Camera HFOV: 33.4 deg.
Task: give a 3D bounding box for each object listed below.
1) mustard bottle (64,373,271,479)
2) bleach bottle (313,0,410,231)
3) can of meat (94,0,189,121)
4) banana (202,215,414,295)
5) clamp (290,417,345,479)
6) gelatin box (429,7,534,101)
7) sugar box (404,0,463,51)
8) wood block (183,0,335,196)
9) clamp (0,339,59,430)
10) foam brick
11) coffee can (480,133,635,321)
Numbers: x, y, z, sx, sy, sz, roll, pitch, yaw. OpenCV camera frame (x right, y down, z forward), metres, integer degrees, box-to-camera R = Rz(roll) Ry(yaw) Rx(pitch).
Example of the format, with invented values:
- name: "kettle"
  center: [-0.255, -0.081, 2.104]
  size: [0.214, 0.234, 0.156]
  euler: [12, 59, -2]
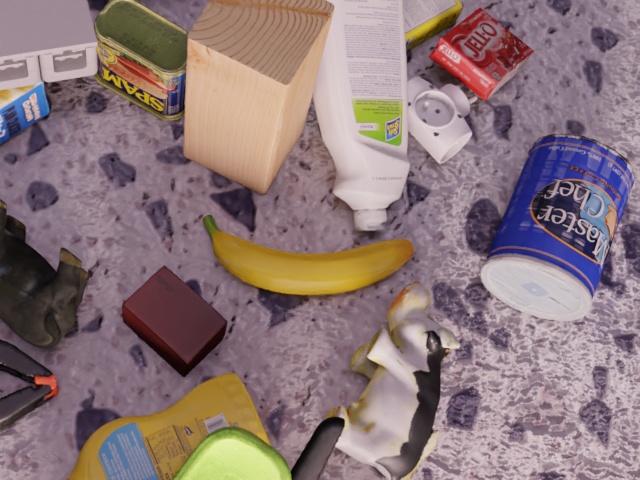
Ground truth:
- name: "mustard bottle"
  center: [-0.138, 0.187, 0.870]
  size: [0.191, 0.058, 0.096]
  euler: [-21, 78, -16]
- name: "bleach bottle"
  center: [0.033, -0.133, 0.990]
  size: [0.102, 0.068, 0.251]
  euler: [-3, 90, -28]
- name: "can of meat"
  center: [-0.162, -0.170, 0.997]
  size: [0.102, 0.084, 0.057]
  euler: [31, 67, 4]
- name: "banana"
  center: [-0.012, 0.018, 0.968]
  size: [0.197, 0.037, 0.069]
  euler: [8, 68, -5]
- name: "clamp"
  center: [-0.029, 0.262, 0.853]
  size: [0.210, 0.036, 0.164]
  euler: [-32, 94, -4]
- name: "gelatin box"
  center: [0.162, -0.187, 1.065]
  size: [0.073, 0.030, 0.089]
  euler: [41, 47, 9]
- name: "sugar box"
  center: [0.047, -0.221, 1.069]
  size: [0.176, 0.048, 0.093]
  euler: [-32, 79, -16]
- name: "wood block"
  center: [-0.059, -0.134, 0.931]
  size: [0.091, 0.206, 0.090]
  euler: [27, 67, 4]
- name: "clamp"
  center: [-0.307, 0.111, 0.887]
  size: [0.171, 0.039, 0.120]
  euler: [-6, 76, -16]
- name: "foam brick"
  center: [-0.125, 0.071, 0.923]
  size: [0.078, 0.051, 0.053]
  euler: [42, 68, 9]
- name: "coffee can"
  center: [0.218, -0.012, 0.979]
  size: [0.103, 0.103, 0.140]
  euler: [25, 67, 2]
